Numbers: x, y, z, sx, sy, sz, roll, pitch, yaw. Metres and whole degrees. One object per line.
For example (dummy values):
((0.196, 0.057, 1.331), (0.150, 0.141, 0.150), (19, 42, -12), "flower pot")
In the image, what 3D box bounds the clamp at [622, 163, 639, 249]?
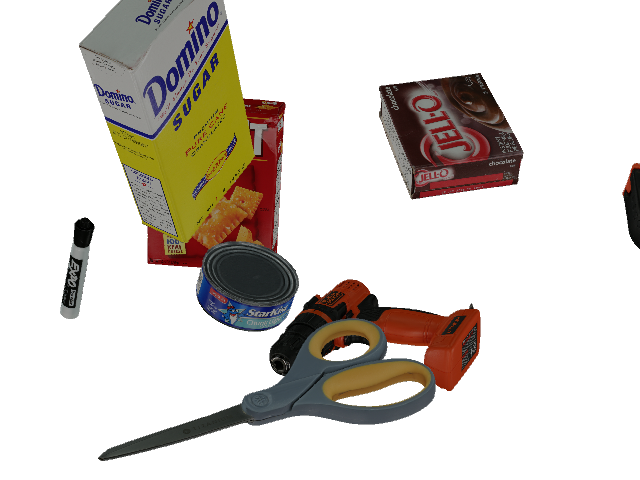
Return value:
((0.268, 0.009, 0.698), (0.120, 0.039, 0.171), (-4, 46, -23), "clamp")

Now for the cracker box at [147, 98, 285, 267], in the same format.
((-0.134, -0.071, 1.350), (0.164, 0.214, 0.072), (5, 22, 2), "cracker box")

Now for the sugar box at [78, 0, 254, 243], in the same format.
((-0.092, -0.087, 0.692), (0.048, 0.093, 0.176), (25, -29, 18), "sugar box")

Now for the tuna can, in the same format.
((-0.064, 0.040, 0.925), (0.086, 0.034, 0.086), (13, 34, -9), "tuna can")

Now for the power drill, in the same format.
((0.060, 0.102, 1.110), (0.188, 0.057, 0.184), (11, 27, 25), "power drill")

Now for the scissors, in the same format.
((-0.032, 0.087, 0.642), (0.201, 0.016, 0.096), (-5, 34, -9), "scissors")

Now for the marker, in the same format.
((-0.239, 0.027, 1.049), (0.020, 0.121, 0.020), (12, 36, -9), "marker")

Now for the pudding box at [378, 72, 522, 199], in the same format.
((0.102, -0.086, 0.866), (0.090, 0.039, 0.113), (-8, 42, -9), "pudding box")
